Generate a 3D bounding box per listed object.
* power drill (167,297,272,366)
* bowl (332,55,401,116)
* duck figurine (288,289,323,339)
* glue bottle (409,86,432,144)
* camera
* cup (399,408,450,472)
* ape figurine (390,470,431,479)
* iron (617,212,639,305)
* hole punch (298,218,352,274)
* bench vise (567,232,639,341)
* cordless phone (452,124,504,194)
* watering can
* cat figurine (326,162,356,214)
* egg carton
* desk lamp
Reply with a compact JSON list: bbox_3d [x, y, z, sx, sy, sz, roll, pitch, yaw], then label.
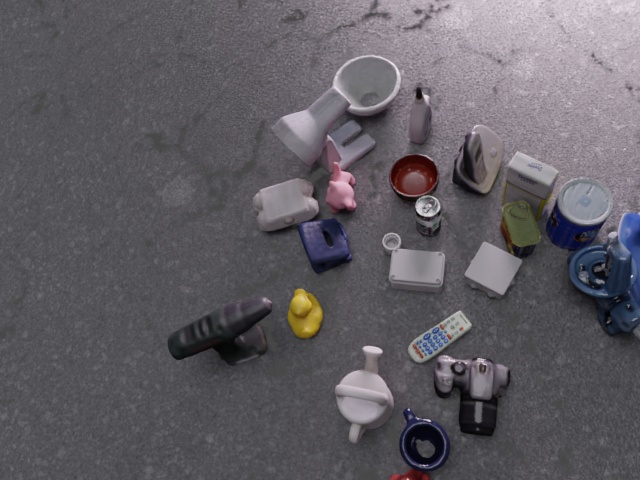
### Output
[{"bbox_3d":[-0.182,0.191,1.172,0.229,0.209,0.075,-21,65,2],"label":"power drill"},{"bbox_3d":[0.118,-0.368,1.417,0.167,0.075,0.167,-4,67,10],"label":"bowl"},{"bbox_3d":[-0.038,0.154,1.226,0.077,0.086,0.104,-7,67,9],"label":"duck figurine"},{"bbox_3d":[0.230,-0.296,1.311,0.037,0.173,0.078,19,73,18],"label":"glue bottle"},{"bbox_3d":[0.287,0.298,1.094,0.143,0.101,0.137,4,69,13],"label":"camera"},{"bbox_3d":[0.191,0.378,1.083,0.091,0.095,0.117,-28,65,-1],"label":"cup"},{"bbox_3d":[0.164,0.456,1.057,0.077,0.092,0.076,11,71,16],"label":"ape figurine"},{"bbox_3d":[0.652,0.036,1.106,0.118,0.142,0.258,-13,66,6],"label":"iron"},{"bbox_3d":[0.012,0.005,1.275,0.101,0.091,0.108,-22,65,2],"label":"hole punch"},{"bbox_3d":[0.560,0.076,1.065,0.121,0.220,0.207,-41,66,-7],"label":"bench vise"},{"bbox_3d":[0.346,-0.198,1.240,0.094,0.185,0.148,17,72,18],"label":"cordless phone"},{"bbox_3d":[0.081,0.291,1.086,0.101,0.194,0.173,-11,66,7],"label":"watering can"},{"bbox_3d":[0.044,-0.116,1.304,0.067,0.118,0.128,-8,66,8],"label":"cat figurine"},{"bbox_3d":[-0.080,-0.080,1.340,0.150,0.069,0.107,-18,66,4],"label":"egg carton"},{"bbox_3d":[0.009,-0.244,1.311,0.203,0.214,0.117,-38,66,-5],"label":"desk lamp"}]
